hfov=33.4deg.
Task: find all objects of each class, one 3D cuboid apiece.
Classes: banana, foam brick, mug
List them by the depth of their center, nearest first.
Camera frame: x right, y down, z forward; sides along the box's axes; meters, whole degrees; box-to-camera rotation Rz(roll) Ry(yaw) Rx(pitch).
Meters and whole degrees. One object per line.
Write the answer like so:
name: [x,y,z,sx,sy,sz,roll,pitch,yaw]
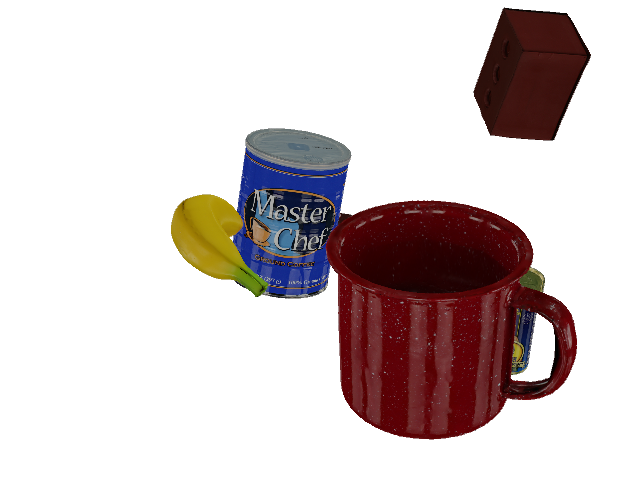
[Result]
mug: [0.060,0.040,0.493,0.117,0.081,0.093,12,31,24]
foam brick: [0.148,-0.117,0.757,0.051,0.053,0.078,1,-45,-14]
banana: [-0.083,-0.004,0.812,0.069,0.037,0.198,44,6,-17]

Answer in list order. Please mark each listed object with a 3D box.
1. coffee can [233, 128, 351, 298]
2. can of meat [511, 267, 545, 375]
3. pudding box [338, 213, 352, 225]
coffee can: [-0.032,-0.028,1.049,0.102,0.140,0.103,8,22,-4]
can of meat: [0.139,0.067,0.938,0.102,0.084,0.057,9,32,12]
pudding box: [-0.019,-0.006,1.263,0.090,0.039,0.113,8,22,13]
